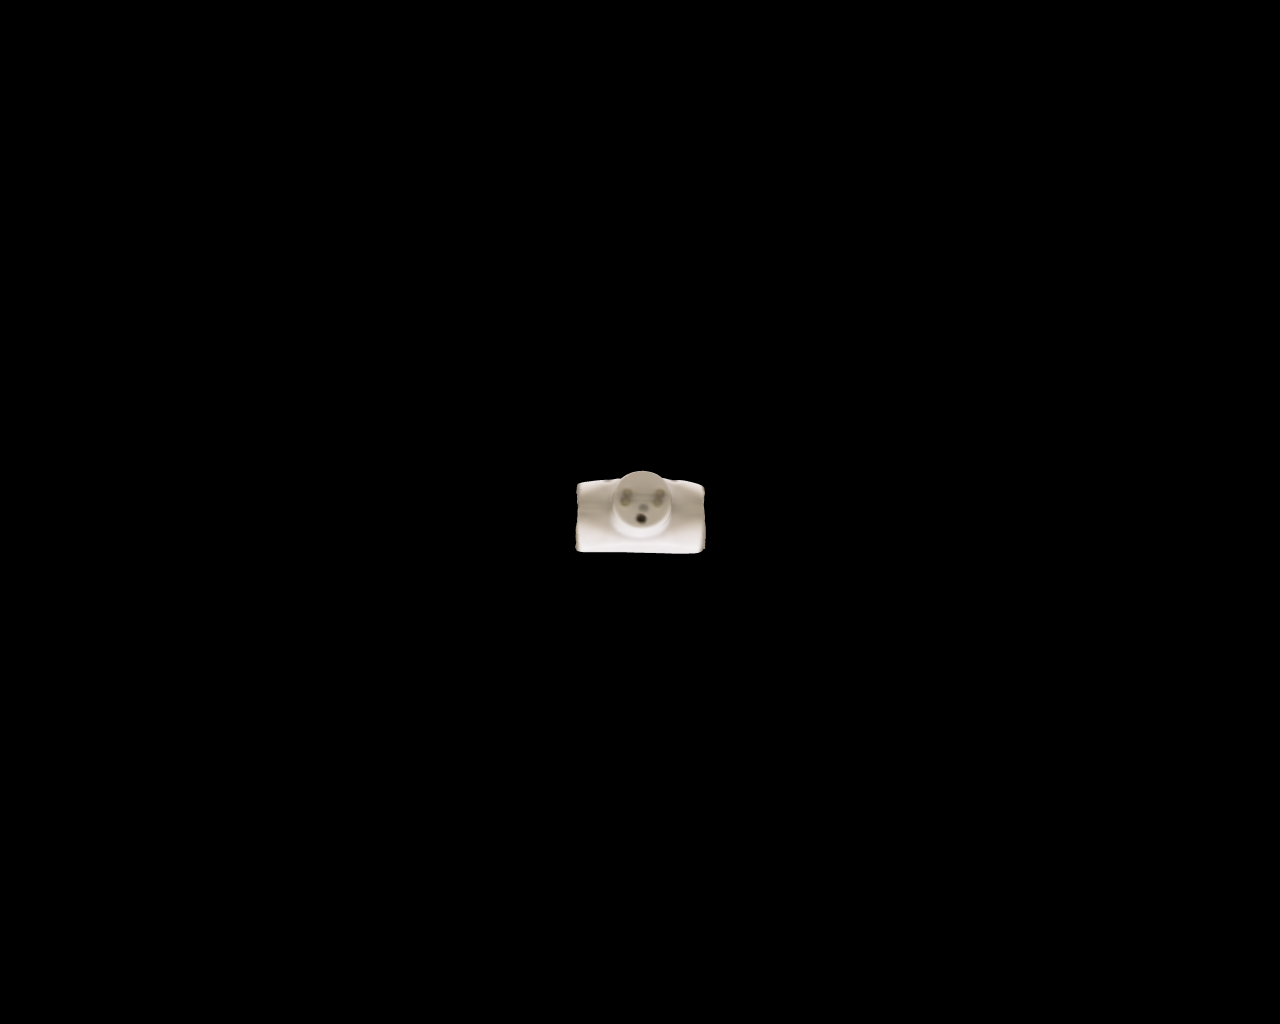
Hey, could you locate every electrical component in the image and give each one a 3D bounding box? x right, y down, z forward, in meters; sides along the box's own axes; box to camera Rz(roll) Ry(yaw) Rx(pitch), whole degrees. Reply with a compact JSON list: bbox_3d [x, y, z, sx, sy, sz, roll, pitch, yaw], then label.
[{"bbox_3d":[0.001,-0.003,0.650,0.077,0.044,0.079,1,-19,-2],"label":"electrical component"}]
